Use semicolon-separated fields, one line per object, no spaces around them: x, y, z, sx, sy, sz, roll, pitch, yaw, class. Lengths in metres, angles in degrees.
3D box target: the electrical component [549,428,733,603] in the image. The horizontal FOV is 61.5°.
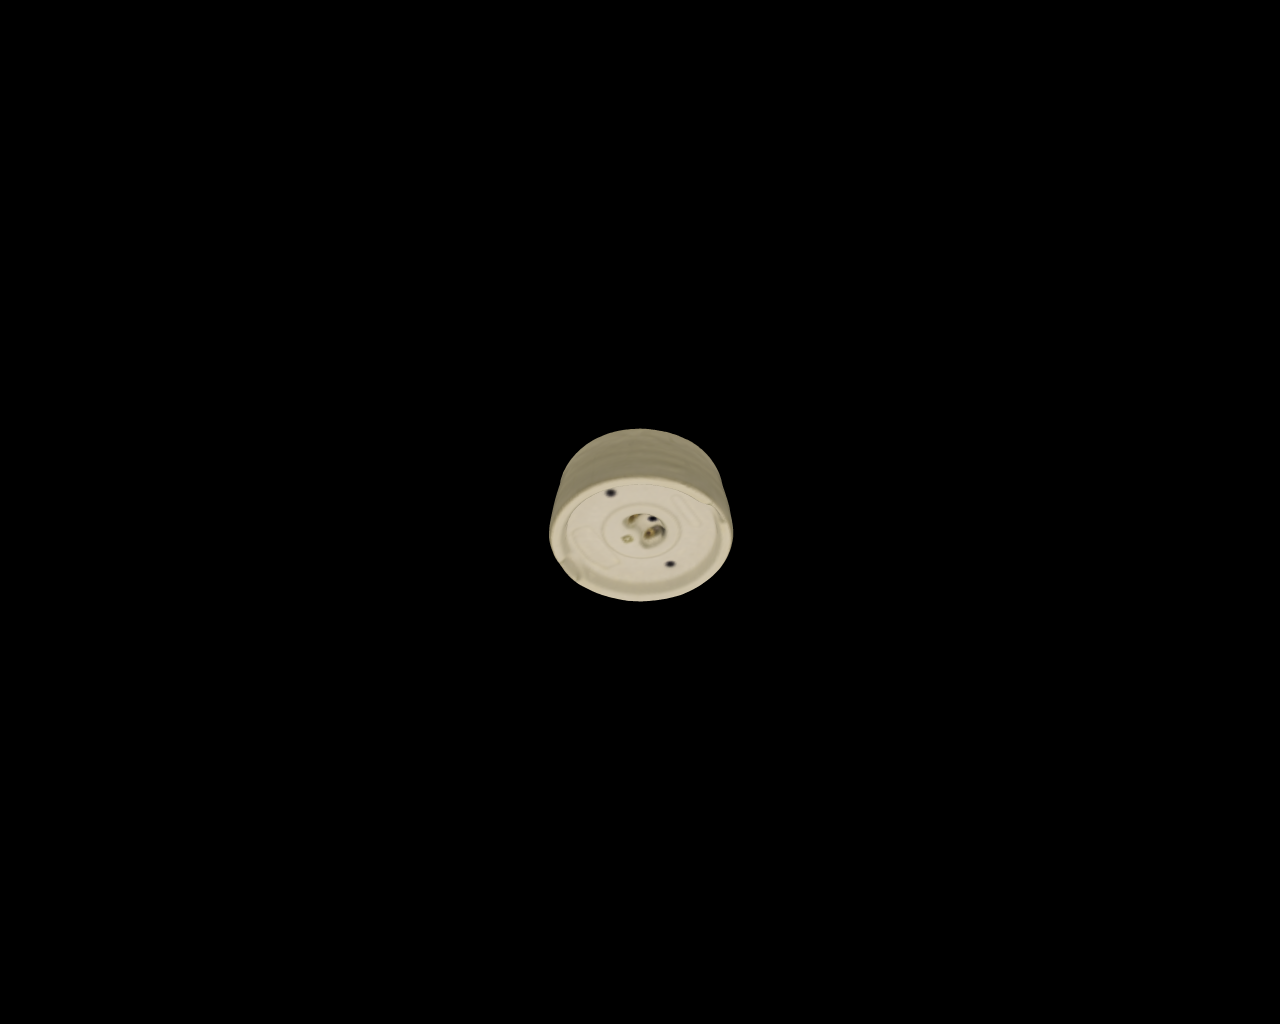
0.001;-0.003;0.650;0.108;0.108;0.060;0;45;0;electrical component
